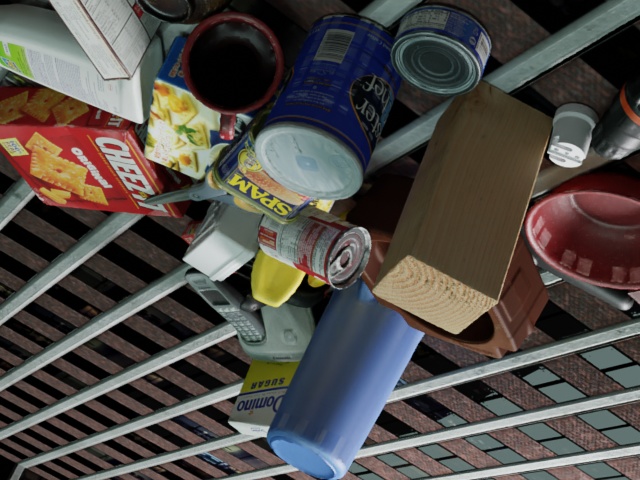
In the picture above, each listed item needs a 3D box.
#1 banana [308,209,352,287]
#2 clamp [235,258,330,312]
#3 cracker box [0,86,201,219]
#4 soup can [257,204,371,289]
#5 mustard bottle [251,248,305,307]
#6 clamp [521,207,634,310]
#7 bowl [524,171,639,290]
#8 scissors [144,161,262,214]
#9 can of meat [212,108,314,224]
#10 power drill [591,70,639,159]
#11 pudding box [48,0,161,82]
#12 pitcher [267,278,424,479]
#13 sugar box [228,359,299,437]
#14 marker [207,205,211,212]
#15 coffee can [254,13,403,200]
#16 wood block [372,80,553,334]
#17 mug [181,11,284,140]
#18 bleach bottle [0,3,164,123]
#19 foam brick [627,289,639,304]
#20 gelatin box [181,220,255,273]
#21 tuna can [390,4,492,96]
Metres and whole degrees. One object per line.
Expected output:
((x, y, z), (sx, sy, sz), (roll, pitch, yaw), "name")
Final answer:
((0.023, 0.006, 1.265), (0.069, 0.037, 0.198), (-16, 160, -10), "banana")
((-0.062, 0.047, 1.356), (0.171, 0.120, 0.039), (5, 129, -47), "clamp")
((-0.272, -0.104, 1.274), (0.214, 0.072, 0.164), (6, 147, 25), "cracker box")
((-0.007, 0.001, 1.109), (0.102, 0.068, 0.068), (24, 156, 34), "soup can")
((-0.040, 0.019, 1.264), (0.058, 0.096, 0.191), (21, -175, 1), "mustard bottle")
((0.233, 0.013, 1.149), (0.165, 0.036, 0.209), (1, 142, 45), "clamp")
((0.286, -0.018, 1.048), (0.162, 0.055, 0.162), (17, 150, 10), "bowl")
((-0.117, -0.045, 1.187), (0.096, 0.016, 0.202), (34, 150, -21), "scissors")
((-0.042, -0.073, 1.049), (0.102, 0.057, 0.084), (31, 143, -15), "can of meat")
((0.341, -0.092, 0.888), (0.187, 0.057, 0.185), (25, 150, -4), "power drill")
((-0.201, -0.221, 1.015), (0.039, 0.090, 0.113), (4, 146, 29), "pudding box")
((0.034, 0.179, 1.352), (0.149, 0.242, 0.145), (39, 151, -18), "pitcher")
((-0.055, 0.189, 1.496), (0.094, 0.176, 0.048), (-2, 142, 37), "sugar box")
((-0.088, -0.010, 1.354), (0.121, 0.020, 0.020), (33, 149, -17), "marker")
((0.012, -0.122, 0.980), (0.103, 0.140, 0.103), (17, 150, 10), "coffee can")
((0.132, -0.032, 0.977), (0.090, 0.206, 0.090), (26, 150, -7), "wood block")
((-0.081, -0.153, 1.007), (0.093, 0.117, 0.081), (3, -173, -3), "mug")
((-0.291, -0.207, 1.130), (0.251, 0.068, 0.103), (21, 149, 9), "bleach bottle")
((0.366, 0.040, 1.092), (0.053, 0.051, 0.078), (37, 147, -25), "foam brick")
((-0.126, 0.009, 1.399), (0.073, 0.030, 0.089), (-6, 139, 41), "gelatin box")
((0.107, -0.167, 0.949), (0.086, 0.033, 0.086), (17, 152, 9), "tuna can")
